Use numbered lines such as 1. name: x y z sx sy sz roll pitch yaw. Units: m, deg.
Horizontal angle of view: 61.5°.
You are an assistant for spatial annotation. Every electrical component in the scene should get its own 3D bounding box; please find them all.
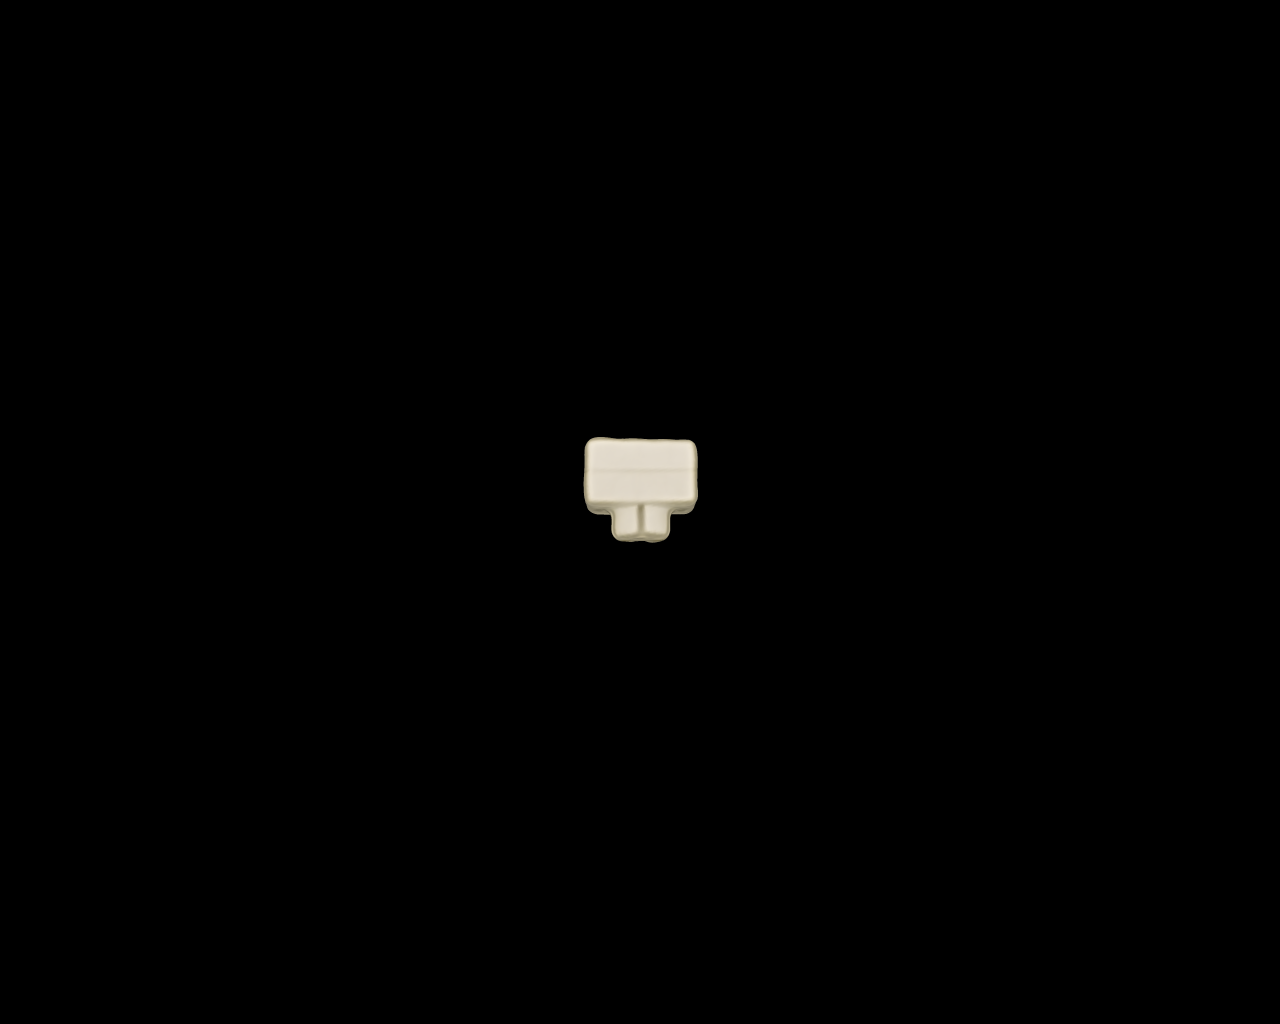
1. electrical component: 0.001 -0.003 0.650 0.066 0.076 0.047 0 -9 0
